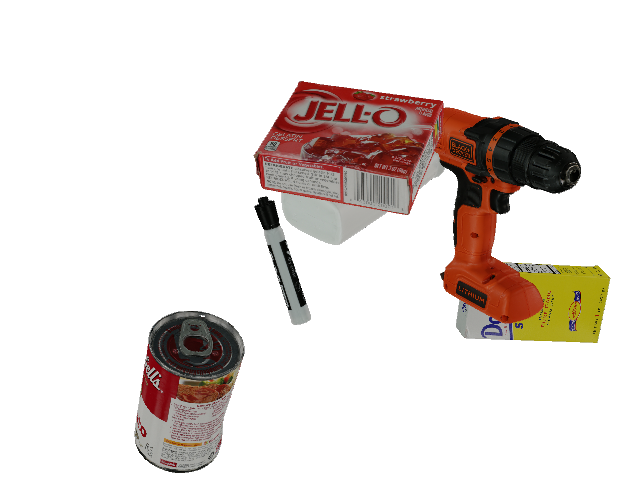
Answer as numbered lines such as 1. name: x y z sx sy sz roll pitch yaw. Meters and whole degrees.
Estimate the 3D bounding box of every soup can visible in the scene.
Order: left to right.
1. soup can: -0.097 0.111 0.777 0.068 0.102 0.068 10 36 -7

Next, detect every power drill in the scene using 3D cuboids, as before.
1. power drill: 0.169 -0.021 0.993 0.057 0.188 0.185 -17 27 -26

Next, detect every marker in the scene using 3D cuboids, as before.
1. marker: -0.034 0.018 0.966 0.020 0.121 0.020 -16 14 4

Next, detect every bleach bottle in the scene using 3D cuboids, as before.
1. bleach bottle: 0.073 -0.084 1.324 0.103 0.068 0.250 27 45 35

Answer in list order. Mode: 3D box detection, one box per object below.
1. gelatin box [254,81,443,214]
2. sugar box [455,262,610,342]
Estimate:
1. gelatin box: 0.017 -0.054 0.598 0.089 0.030 0.073 11 44 16
2. sugar box: 0.263 0.077 1.326 0.176 0.093 0.048 1 19 -11
